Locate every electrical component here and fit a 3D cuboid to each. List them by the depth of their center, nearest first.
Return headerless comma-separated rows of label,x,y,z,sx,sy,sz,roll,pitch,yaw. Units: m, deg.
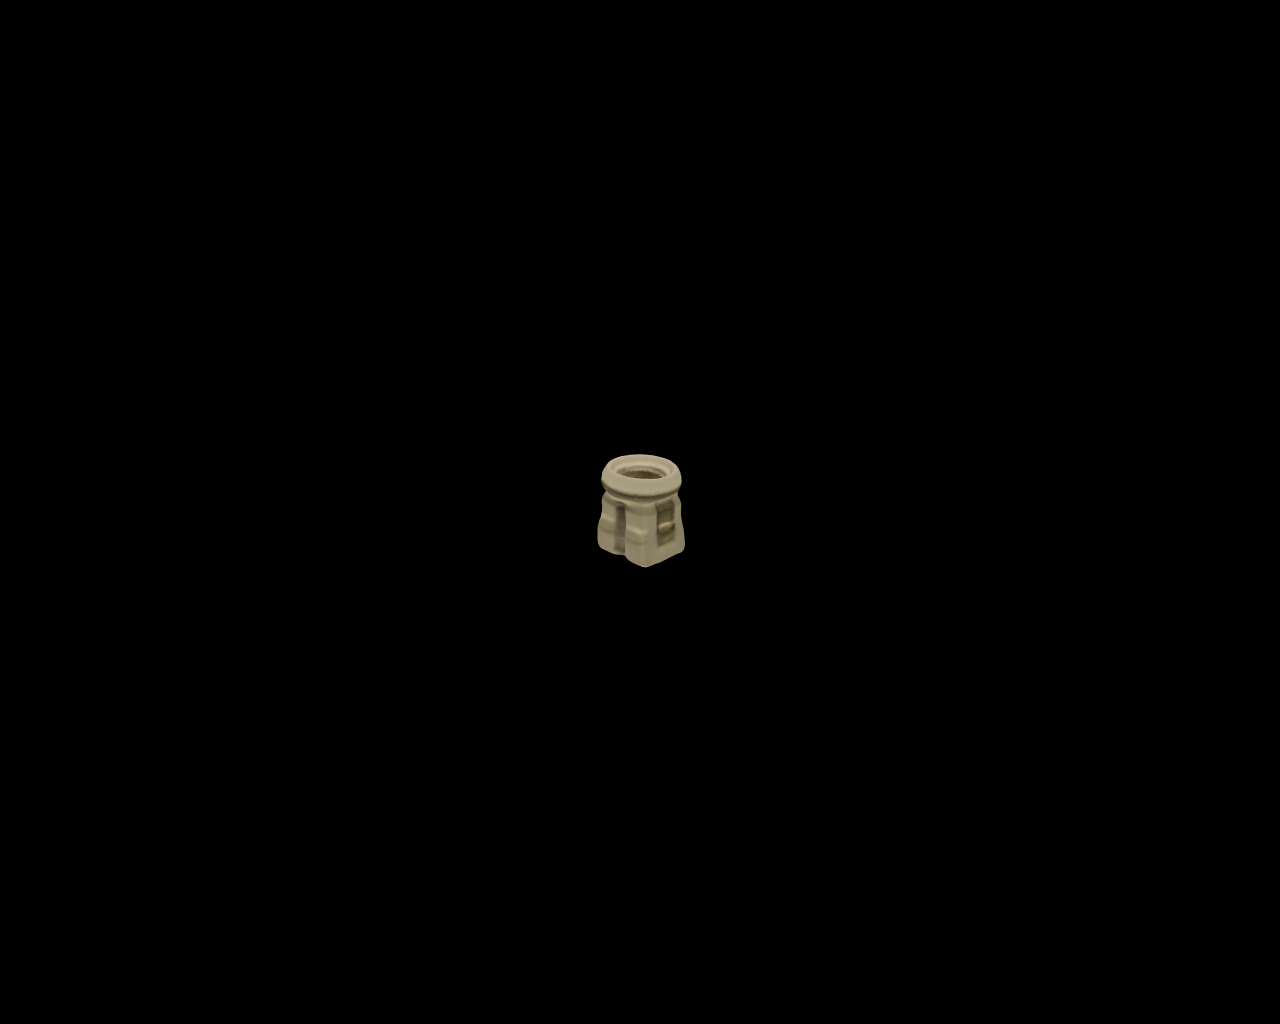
electrical component,0.001,-0.003,0.650,0.048,0.055,0.066,-22,32,-40
